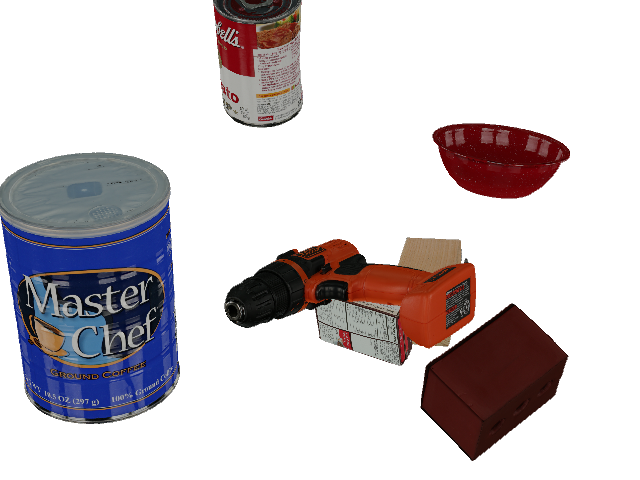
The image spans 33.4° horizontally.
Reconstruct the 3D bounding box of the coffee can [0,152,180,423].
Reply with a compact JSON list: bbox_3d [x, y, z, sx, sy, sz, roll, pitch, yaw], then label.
[{"bbox_3d":[-0.143,0.029,0.674,0.103,0.140,0.103,1,29,-1],"label":"coffee can"}]

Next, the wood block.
[{"bbox_3d":[0.163,0.075,1.634,0.091,0.090,0.206,3,22,10],"label":"wood block"}]

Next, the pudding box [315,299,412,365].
[{"bbox_3d":[0.049,0.091,1.244,0.114,0.090,0.039,15,48,22],"label":"pudding box"}]

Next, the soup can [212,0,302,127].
[{"bbox_3d":[-0.047,-0.149,0.843,0.068,0.102,0.068,0,44,0],"label":"soup can"}]

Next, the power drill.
[{"bbox_3d":[0.031,0.047,0.959,0.188,0.057,0.184,10,22,33],"label":"power drill"}]

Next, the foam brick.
[{"bbox_3d":[0.109,0.089,0.675,0.078,0.053,0.051,-33,58,-23],"label":"foam brick"}]

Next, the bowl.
[{"bbox_3d":[0.209,-0.091,1.262,0.162,0.055,0.162,5,23,-2],"label":"bowl"}]
